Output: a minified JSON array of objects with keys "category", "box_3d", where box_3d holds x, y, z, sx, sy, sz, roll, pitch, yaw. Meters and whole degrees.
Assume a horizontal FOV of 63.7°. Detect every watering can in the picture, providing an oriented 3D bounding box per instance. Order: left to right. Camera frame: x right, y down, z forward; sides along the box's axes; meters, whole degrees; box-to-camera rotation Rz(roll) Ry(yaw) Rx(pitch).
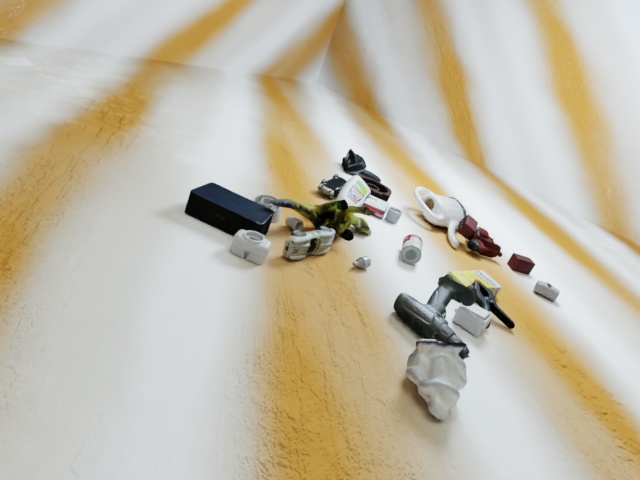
[{"category":"watering can","box_3d":[0.507,-0.089,2.075,0.224,0.102,0.355,4,43,-37]}]

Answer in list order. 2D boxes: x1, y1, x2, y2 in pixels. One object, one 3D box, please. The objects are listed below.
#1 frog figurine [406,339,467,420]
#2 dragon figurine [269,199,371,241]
[{"category":"frog figurine","box_3d":[0.250,0.300,1.090,0.136,0.121,0.163,19,58,-26]},{"category":"dragon figurine","box_3d":[0.005,-0.084,1.661,0.409,0.122,0.244,17,0,-21]}]
